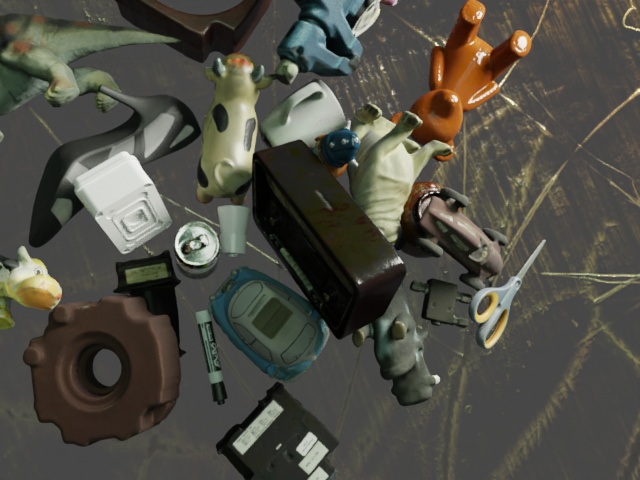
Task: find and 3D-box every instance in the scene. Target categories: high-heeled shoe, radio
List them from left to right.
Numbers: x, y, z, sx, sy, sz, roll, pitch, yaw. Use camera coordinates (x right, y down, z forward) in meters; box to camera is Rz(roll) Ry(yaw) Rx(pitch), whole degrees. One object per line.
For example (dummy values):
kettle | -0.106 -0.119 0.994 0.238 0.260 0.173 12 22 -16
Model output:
high-heeled shoe | -0.264 -0.085 0.700 0.145 0.086 0.248 26 96 -42
radio | -0.001 -0.002 0.653 0.073 0.131 0.230 -22 58 -24

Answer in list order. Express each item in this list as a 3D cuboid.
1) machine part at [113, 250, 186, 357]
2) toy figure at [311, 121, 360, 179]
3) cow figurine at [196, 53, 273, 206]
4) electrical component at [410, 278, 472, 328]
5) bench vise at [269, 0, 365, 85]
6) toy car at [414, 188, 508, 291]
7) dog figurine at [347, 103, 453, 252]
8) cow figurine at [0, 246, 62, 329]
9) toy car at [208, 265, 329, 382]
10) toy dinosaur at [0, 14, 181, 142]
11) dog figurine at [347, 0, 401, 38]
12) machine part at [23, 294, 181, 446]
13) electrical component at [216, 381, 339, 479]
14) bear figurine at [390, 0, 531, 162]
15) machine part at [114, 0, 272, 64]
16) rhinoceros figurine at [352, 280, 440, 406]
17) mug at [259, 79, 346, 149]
machine part | -0.210 0.087 0.679 0.084 0.039 0.139 -14 81 -22
toy figure | 0.009 -0.102 0.701 0.058 0.154 0.064 -35 90 -18
cow figurine | -0.117 -0.150 0.698 0.085 0.127 0.195 8 80 -14
electrical component | 0.170 0.090 0.768 0.094 0.021 0.063 16 77 -9
bench vise | -0.030 -0.318 0.654 0.240 0.129 0.223 37 91 -37
toy car | 0.197 0.004 0.726 0.202 0.053 0.089 33 86 -45
dog figurine | 0.063 -0.073 0.730 0.121 0.172 0.190 30 90 -28
cow figurine | -0.374 0.049 0.618 0.167 0.068 0.098 -7 45 0
toy car | -0.059 0.101 0.675 0.161 0.103 0.109 43 73 -4
toy dinosaur | -0.392 -0.208 0.660 0.405 0.131 0.192 -38 89 -22
dog figurine | 0.031 -0.431 0.798 0.191 0.108 0.219 -43 86 -14
machine part | -0.249 0.148 0.622 0.179 0.056 0.179 -1 85 6
electrical component | -0.045 0.263 0.669 0.115 0.058 0.134 -43 91 -14
bear figurine | 0.197 -0.224 0.783 0.120 0.132 0.196 35 68 0
machine part | -0.172 -0.367 0.749 0.201 0.087 0.201 29 76 -5
rhinoceros figurine | 0.095 0.121 0.708 0.073 0.112 0.190 -24 67 21
mug | -0.028 -0.162 0.734 0.107 0.109 0.081 -35 81 -6
